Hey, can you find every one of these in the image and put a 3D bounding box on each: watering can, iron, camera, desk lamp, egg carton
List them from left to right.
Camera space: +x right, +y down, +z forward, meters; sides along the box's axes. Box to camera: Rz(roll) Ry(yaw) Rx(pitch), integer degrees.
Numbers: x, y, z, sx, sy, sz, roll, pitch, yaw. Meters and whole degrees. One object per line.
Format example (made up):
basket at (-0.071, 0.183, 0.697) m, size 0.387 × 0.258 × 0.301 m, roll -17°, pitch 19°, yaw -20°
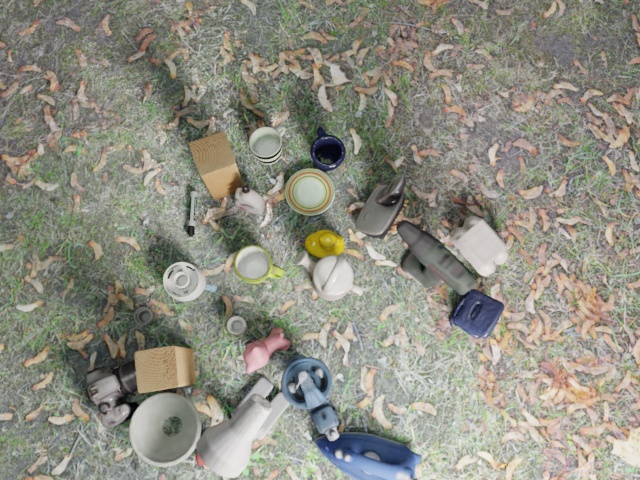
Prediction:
camera at (-0.470, 0.355, 1.363) m, size 0.137 × 0.101 × 0.143 m, roll -26°, pitch 80°, yaw -7°
desk lamp at (-0.171, 0.419, 1.303) m, size 0.118 × 0.213 × 0.203 m, roll 38°, pitch 79°, yaw 6°
watering can at (0.024, 0.087, 1.391) m, size 0.173 × 0.194 × 0.101 m, roll 7°, pitch 78°, yaw 0°
iron at (0.109, 0.516, 1.330) m, size 0.258 × 0.141 × 0.119 m, roll 17°, pitch 78°, yaw 2°
egg carton at (0.413, 0.014, 1.484) m, size 0.107 × 0.069 × 0.150 m, roll -40°, pitch 82°, yaw -9°

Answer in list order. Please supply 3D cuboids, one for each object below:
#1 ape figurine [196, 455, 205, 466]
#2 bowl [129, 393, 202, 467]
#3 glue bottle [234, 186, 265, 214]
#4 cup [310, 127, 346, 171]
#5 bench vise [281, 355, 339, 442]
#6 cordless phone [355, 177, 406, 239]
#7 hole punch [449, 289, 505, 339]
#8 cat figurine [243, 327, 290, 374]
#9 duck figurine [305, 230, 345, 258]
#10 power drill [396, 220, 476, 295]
ape figurine at (-0.254, 0.502, 1.344) m, size 0.078 × 0.092 × 0.076 m, roll 4°, pitch 78°, yaw -1°
bowl at (-0.360, 0.447, 1.361) m, size 0.167 × 0.075 × 0.167 m, roll 0°, pitch 78°, yaw -2°
glue bottle at (-0.181, -0.107, 1.435) m, size 0.078 × 0.173 × 0.037 m, roll 12°, pitch 78°, yaw 1°
cup at (0.015, -0.230, 1.508) m, size 0.092 × 0.095 × 0.118 m, roll -19°, pitch 79°, yaw -6°
bench vise at (-0.005, 0.356, 1.319) m, size 0.207 × 0.220 × 0.121 m, roll 44°, pitch 80°, yaw 7°
cordless phone at (0.159, -0.085, 1.437) m, size 0.094 × 0.185 × 0.148 m, roll 27°, pitch 78°, yaw 4°
hole punch at (0.391, 0.186, 1.436) m, size 0.101 × 0.091 × 0.109 m, roll 32°, pitch 79°, yaw 5°
cat figurine at (-0.135, 0.265, 1.386) m, size 0.128 × 0.118 × 0.067 m, roll -37°, pitch 81°, yaw -9°
duck figurine at (0.013, 0.005, 1.463) m, size 0.104 × 0.086 × 0.077 m, roll 2°, pitch 78°, yaw -2°
power drill at (0.265, 0.051, 1.400) m, size 0.229 × 0.208 × 0.076 m, roll 38°, pitch 79°, yaw 6°
